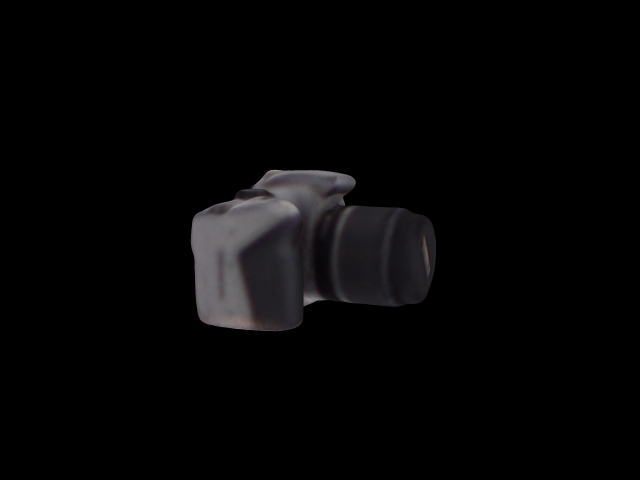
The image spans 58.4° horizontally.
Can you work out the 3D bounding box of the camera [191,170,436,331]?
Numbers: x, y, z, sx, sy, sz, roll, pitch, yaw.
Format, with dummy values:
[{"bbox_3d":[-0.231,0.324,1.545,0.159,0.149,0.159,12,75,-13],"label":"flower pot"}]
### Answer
[{"bbox_3d":[0.004,0.001,0.400,0.136,0.101,0.143,3,7,26],"label":"camera"}]
